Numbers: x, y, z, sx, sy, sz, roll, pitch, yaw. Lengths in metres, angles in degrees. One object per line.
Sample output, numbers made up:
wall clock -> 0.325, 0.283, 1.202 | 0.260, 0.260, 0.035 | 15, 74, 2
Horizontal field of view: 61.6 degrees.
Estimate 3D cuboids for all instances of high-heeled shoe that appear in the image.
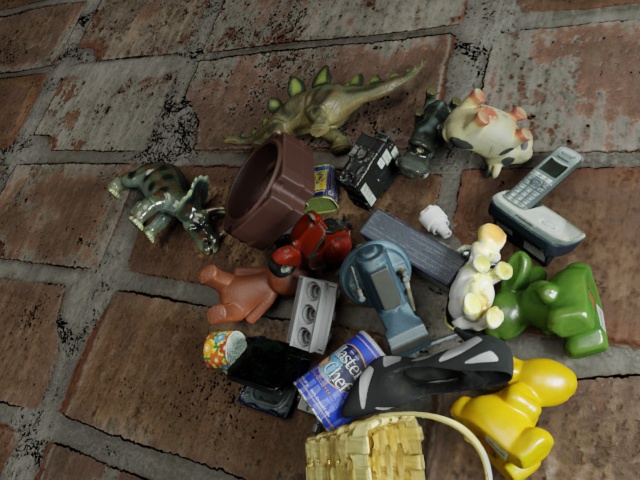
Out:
high-heeled shoe -> 0.147, 0.208, 0.745 | 0.249, 0.086, 0.145 | -38, 22, 2

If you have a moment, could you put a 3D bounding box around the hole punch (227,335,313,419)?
hole punch -> -0.087, 0.241, 0.950 | 0.142, 0.092, 0.116 | 8, 36, 29

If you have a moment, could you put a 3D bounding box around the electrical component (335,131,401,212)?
electrical component -> 0.098, -0.136, 1.027 | 0.058, 0.114, 0.134 | 29, 80, 29

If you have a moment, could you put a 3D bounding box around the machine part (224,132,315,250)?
machine part -> -0.104, -0.099, 1.062 | 0.201, 0.087, 0.201 | -37, 37, 33

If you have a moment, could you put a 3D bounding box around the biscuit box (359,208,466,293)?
biscuit box -> 0.166, 0.017, 0.951 | 0.203, 0.059, 0.063 | 34, 83, 33

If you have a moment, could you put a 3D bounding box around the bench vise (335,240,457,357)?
bench vise -> 0.107, 0.081, 0.899 | 0.129, 0.223, 0.241 | -35, 25, 5

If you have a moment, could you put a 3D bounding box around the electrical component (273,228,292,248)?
electrical component -> -0.071, -0.023, 1.090 | 0.119, 0.047, 0.075 | 11, 69, 27

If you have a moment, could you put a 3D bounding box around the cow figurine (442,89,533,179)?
cow figurine -> 0.292, -0.172, 0.921 | 0.127, 0.195, 0.085 | -33, 53, 50

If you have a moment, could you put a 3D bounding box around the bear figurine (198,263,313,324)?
bear figurine -> -0.109, 0.083, 1.008 | 0.196, 0.131, 0.120 | -23, 67, 20

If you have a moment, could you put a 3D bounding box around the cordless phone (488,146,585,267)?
cordless phone -> 0.385, -0.062, 0.878 | 0.184, 0.088, 0.147 | -43, 55, -5

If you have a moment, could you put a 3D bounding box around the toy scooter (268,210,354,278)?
toy scooter -> -0.002, -0.003, 0.955 | 0.075, 0.184, 0.135 | 48, 132, 28

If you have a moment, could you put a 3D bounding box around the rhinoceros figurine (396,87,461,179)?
rhinoceros figurine -> 0.200, -0.200, 1.019 | 0.073, 0.112, 0.190 | 25, 62, 4

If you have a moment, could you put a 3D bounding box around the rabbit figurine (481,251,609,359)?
rabbit figurine -> 0.320, 0.095, 0.810 | 0.170, 0.121, 0.159 | -18, 54, 34

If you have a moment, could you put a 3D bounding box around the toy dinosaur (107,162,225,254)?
toy dinosaur -> -0.365, -0.114, 1.238 | 0.192, 0.131, 0.405 | -38, 50, -12

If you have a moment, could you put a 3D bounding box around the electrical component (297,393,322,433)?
electrical component -> -0.008, 0.276, 0.911 | 0.063, 0.021, 0.094 | 16, 73, 7

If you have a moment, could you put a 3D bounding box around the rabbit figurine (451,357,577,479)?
rabbit figurine -> 0.285, 0.233, 0.773 | 0.173, 0.121, 0.163 | -37, 45, -13

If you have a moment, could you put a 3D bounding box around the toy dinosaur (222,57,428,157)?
toy dinosaur -> 0.004, -0.280, 1.154 | 0.472, 0.105, 0.198 | -10, 58, 15

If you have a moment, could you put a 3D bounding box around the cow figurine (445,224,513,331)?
cow figurine -> 0.243, 0.059, 0.837 | 0.068, 0.098, 0.167 | 25, 64, -10
